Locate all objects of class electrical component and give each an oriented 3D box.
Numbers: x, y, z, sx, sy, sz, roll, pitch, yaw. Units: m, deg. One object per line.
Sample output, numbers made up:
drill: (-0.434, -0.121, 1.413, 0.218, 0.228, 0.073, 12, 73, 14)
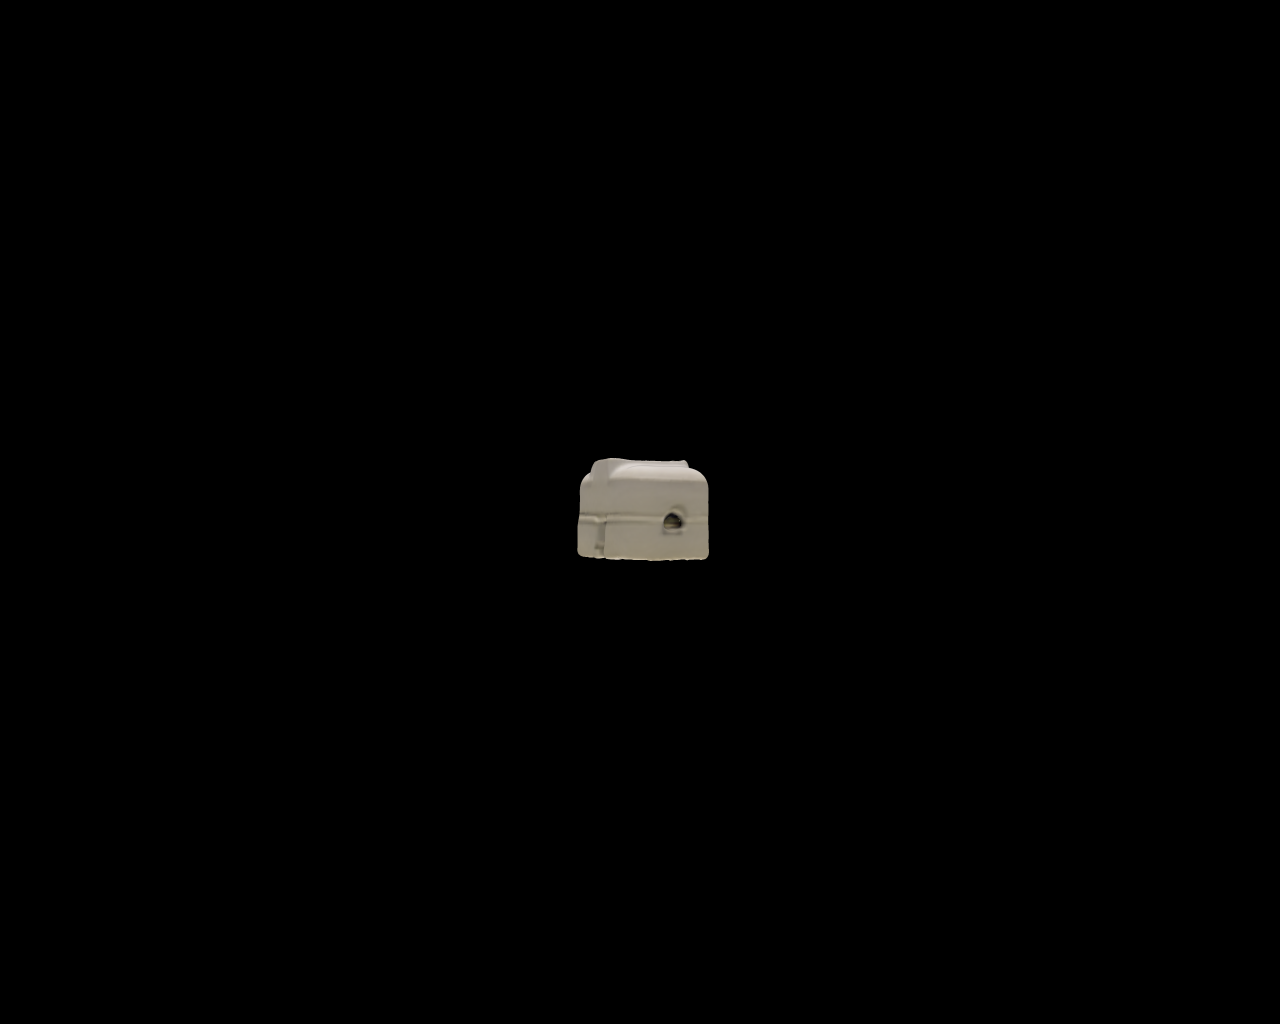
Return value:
electrical component: (0.001, -0.003, 0.650, 0.054, 0.059, 0.095, 0, 0, -24)
